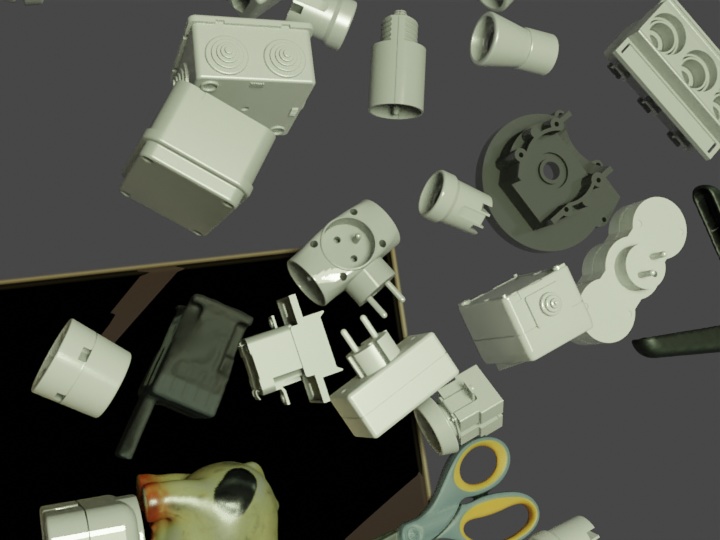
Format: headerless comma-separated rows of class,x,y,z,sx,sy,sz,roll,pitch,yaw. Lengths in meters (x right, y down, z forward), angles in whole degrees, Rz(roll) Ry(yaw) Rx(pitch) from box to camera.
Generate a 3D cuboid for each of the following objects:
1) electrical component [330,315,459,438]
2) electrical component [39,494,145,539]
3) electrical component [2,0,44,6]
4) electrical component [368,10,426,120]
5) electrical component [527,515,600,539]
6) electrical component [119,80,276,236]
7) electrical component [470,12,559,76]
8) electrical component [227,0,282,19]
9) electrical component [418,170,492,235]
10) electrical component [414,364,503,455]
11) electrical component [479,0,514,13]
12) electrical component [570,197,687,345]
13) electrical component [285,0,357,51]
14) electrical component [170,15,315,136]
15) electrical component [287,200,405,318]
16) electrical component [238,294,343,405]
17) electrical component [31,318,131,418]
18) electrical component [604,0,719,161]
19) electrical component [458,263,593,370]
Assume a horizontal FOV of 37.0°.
electrical component,0.015,0.070,0.800,0.083,0.047,0.075,-36,96,-20
electrical component,-0.172,0.177,0.695,0.059,0.095,0.053,-6,86,-20
electrical component,-0.244,-0.216,0.742,0.057,0.058,0.078,11,79,-15
electrical component,0.030,-0.162,0.837,0.043,0.043,0.081,6,81,-19
electrical component,0.159,0.216,0.837,0.046,0.040,0.040,-21,90,-26
electrical component,-0.115,-0.073,0.739,0.078,0.113,0.057,29,72,-14
electrical component,0.128,-0.181,0.877,0.065,0.044,0.044,9,80,-23
electrical component,-0.072,-0.238,0.809,0.077,0.047,0.065,-40,97,-19
electrical component,0.075,-0.052,0.842,0.046,0.040,0.040,22,76,-20
electrical component,0.075,0.108,0.813,0.055,0.066,0.048,-28,58,-13
electrical component,0.125,-0.243,0.881,0.055,0.045,0.045,-35,95,-20
electrical component,0.220,-0.001,0.867,0.052,0.074,0.138,40,72,-11
electrical component,-0.031,-0.195,0.824,0.046,0.040,0.040,21,76,-10
electrical component,-0.084,-0.135,0.766,0.100,0.099,0.048,-1,71,-19
electrical component,0.000,0.000,0.801,0.077,0.044,0.079,-40,84,-20
electrical component,-0.053,0.062,0.781,0.064,0.042,0.081,-18,89,-19
electrical component,-0.187,0.068,0.727,0.047,0.055,0.055,30,74,-17
electrical component,0.270,-0.160,0.911,0.121,0.063,0.078,46,71,-8
electrical component,0.130,0.038,0.819,0.062,0.096,0.061,-26,93,-21
